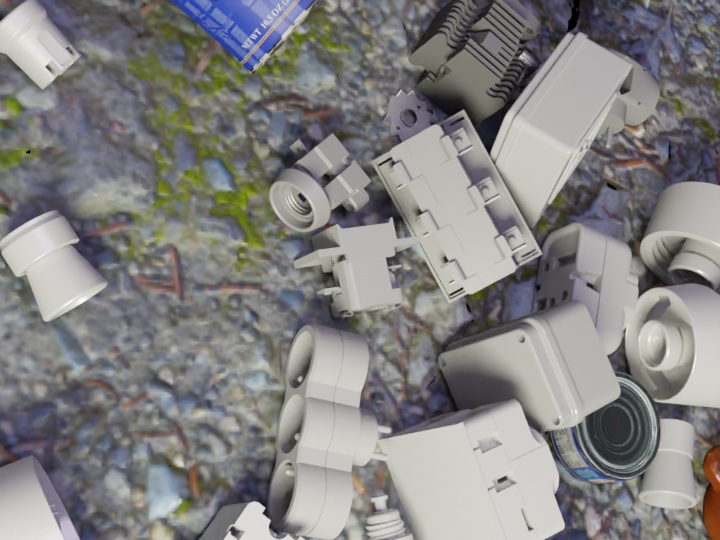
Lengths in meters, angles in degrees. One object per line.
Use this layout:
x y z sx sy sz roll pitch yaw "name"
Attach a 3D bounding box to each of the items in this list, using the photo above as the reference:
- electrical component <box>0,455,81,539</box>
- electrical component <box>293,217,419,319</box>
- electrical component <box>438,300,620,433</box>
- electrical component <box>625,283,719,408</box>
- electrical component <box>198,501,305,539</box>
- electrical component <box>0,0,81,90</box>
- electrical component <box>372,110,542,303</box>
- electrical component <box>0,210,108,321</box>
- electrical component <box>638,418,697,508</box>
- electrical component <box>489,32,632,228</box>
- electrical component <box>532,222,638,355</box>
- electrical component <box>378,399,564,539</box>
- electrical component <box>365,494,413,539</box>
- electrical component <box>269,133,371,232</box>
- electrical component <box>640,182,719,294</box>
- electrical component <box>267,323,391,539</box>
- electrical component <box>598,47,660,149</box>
-0.180 0.153 0.597 0.064 0.099 0.099 -14 84 -24 "electrical component"
0.000 0.000 0.761 0.081 0.042 0.063 -9 85 -28 "electrical component"
0.116 0.074 0.760 0.057 0.113 0.078 -21 87 -33 "electrical component"
0.257 0.060 0.847 0.064 0.099 0.099 1 76 -21 "electrical component"
-0.082 0.192 0.658 0.050 0.056 0.089 42 62 -12 "electrical component"
-0.209 -0.145 0.692 0.046 0.040 0.040 48 61 -15 "electrical component"
0.070 -0.045 0.789 0.079 0.063 0.121 -29 91 10 "electrical component"
-0.189 -0.003 0.661 0.045 0.045 0.055 -34 93 -30 "electrical component"
0.245 0.150 0.849 0.044 0.044 0.065 22 63 -21 "electrical component"
0.147 -0.106 0.822 0.056 0.108 0.108 32 62 10 "electrical component"
0.176 0.019 0.840 0.059 0.054 0.095 21 68 -21 "electrical component"
0.093 0.187 0.722 0.060 0.105 0.186 -18 85 -30 "electrical component"
0.021 0.191 0.721 0.040 0.040 0.078 -7 80 -29 "electrical component"
-0.031 -0.059 0.758 0.066 0.048 0.055 51 53 -7 "electrical component"
0.282 -0.014 0.876 0.108 0.108 0.060 38 69 -14 "electrical component"
-0.013 0.110 0.718 0.074 0.052 0.138 15 70 -23 "electrical component"
0.206 -0.140 0.903 0.077 0.043 0.079 22 68 -21 "electrical component"
